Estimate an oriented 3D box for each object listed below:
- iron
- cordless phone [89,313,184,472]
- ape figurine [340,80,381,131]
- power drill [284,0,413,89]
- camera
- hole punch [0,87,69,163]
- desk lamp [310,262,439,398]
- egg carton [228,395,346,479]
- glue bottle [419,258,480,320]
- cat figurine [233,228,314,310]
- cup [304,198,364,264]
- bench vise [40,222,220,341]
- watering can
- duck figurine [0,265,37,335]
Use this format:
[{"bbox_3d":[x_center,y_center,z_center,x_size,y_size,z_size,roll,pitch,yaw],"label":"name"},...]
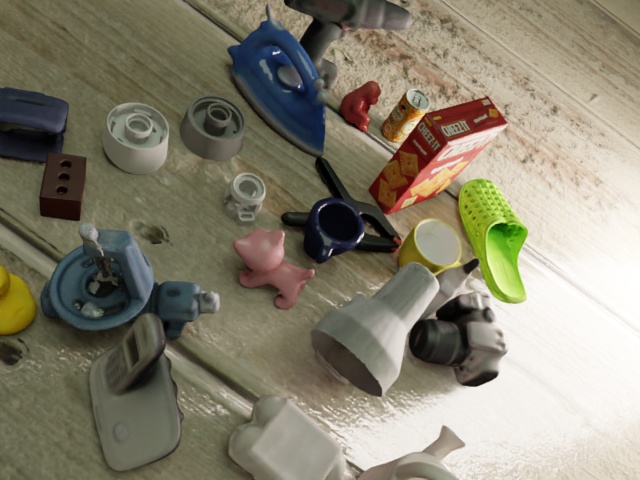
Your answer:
[{"bbox_3d":[-0.049,-0.285,1.022,0.119,0.141,0.258,-30,77,-35],"label":"iron"},{"bbox_3d":[-0.201,0.171,0.648,0.094,0.185,0.147,-11,67,-30],"label":"cordless phone"},{"bbox_3d":[0.086,-0.268,1.106,0.076,0.092,0.078,38,53,1],"label":"ape figurine"},{"bbox_3d":[0.030,-0.391,1.080,0.230,0.208,0.075,19,55,-13],"label":"power drill"},{"bbox_3d":[0.218,0.148,0.913,0.137,0.100,0.143,13,57,-18],"label":"camera"},{"bbox_3d":[-0.419,-0.177,0.814,0.109,0.091,0.101,7,59,-21],"label":"hole punch"},{"bbox_3d":[0.067,0.124,0.785,0.118,0.213,0.204,43,53,4],"label":"desk lamp"},{"bbox_3d":[-0.040,0.276,0.734,0.150,0.069,0.107,40,53,2],"label":"egg carton"},{"bbox_3d":[0.198,0.073,0.903,0.037,0.173,0.078,40,53,2],"label":"glue bottle"},{"bbox_3d":[-0.068,0.032,0.838,0.128,0.117,0.067,29,53,-6],"label":"cat figurine"},{"bbox_3d":[0.008,0.003,0.905,0.092,0.095,0.118,27,53,-8],"label":"cup"},{"bbox_3d":[-0.224,0.041,0.694,0.208,0.219,0.121,-6,64,-28],"label":"bench vise"},{"bbox_3d":[0.125,0.310,0.713,0.101,0.193,0.173,23,54,-11],"label":"watering can"},{"bbox_3d":[-0.391,0.061,0.687,0.104,0.086,0.078,38,53,0],"label":"duck figurine"}]
